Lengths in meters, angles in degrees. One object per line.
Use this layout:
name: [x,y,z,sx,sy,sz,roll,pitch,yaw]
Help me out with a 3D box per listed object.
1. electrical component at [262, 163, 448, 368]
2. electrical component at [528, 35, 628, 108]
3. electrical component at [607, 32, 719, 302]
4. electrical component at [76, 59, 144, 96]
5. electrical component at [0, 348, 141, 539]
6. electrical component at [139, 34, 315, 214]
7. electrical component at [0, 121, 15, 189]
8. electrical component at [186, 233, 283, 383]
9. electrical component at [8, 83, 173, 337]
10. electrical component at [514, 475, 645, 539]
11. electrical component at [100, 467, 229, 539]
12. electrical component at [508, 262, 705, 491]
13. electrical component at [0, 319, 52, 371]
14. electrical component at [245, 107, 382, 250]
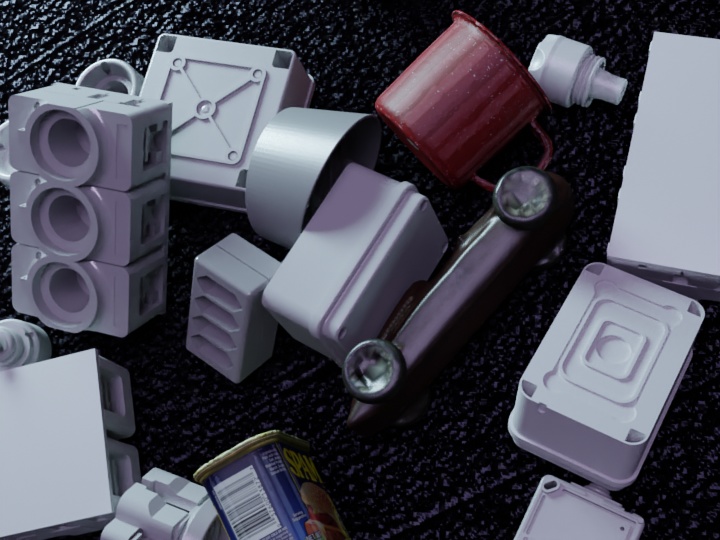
electrical component: [0.000,0.000,0.683,0.057,0.078,0.113,26,76,27]
electrical component: [0.145,-0.128,0.713,0.062,0.043,0.043,24,80,17]
electrical component: [0.212,-0.061,0.667,0.089,0.061,0.150,11,76,16]
electrical component: [-0.176,-0.121,0.784,0.055,0.047,0.055,-4,72,12]
electrical component: [-0.243,0.130,0.715,0.186,0.060,0.105,-14,70,9]
electrical component: [-0.099,-0.102,0.755,0.109,0.056,0.108,11,76,16]
electrical component: [-0.240,-0.080,0.786,0.055,0.047,0.055,-4,72,12]
electrical component: [-0.070,0.017,0.708,0.047,0.083,0.076,32,44,20]
electrical component: [-0.180,-0.040,0.712,0.089,0.062,0.150,12,111,17]
electrical component: [0.121,0.166,0.621,0.062,0.061,0.096,23,71,18]
electrical component: [-0.115,0.162,0.667,0.057,0.078,0.058,17,113,17]
electrical component: [0.143,0.061,0.627,0.078,0.057,0.113,24,55,19]
electrical component: [-0.238,0.053,0.731,0.040,0.078,0.040,0,82,0]
electrical component: [-0.029,-0.059,0.704,0.064,0.099,0.099,16,77,24]
